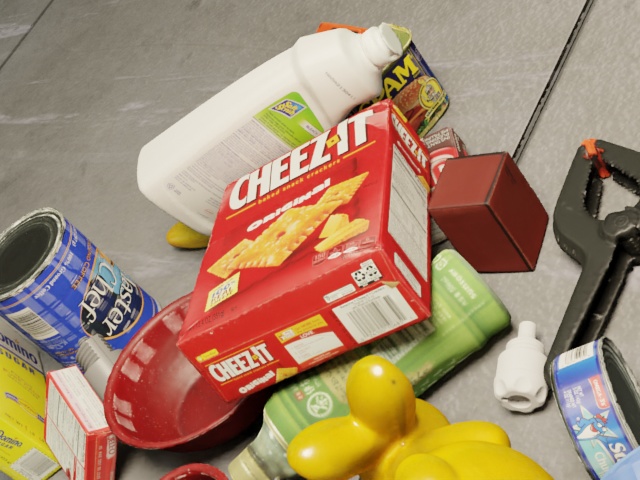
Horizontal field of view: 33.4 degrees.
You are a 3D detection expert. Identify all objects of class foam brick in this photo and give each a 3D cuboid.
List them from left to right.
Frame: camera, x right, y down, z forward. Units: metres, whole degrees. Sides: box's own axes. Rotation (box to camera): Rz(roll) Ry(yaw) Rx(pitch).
[{"bbox_3d":[0.124,-0.019,0.779,0.051,0.078,0.053,-6,48,39],"label":"foam brick"}]

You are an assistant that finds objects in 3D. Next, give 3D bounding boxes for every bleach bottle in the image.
[{"bbox_3d":[-0.034,-0.096,0.879,0.251,0.102,0.068,-30,46,30],"label":"bleach bottle"}]

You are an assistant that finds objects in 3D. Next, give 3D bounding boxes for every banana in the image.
[{"bbox_3d":[-0.074,0.000,0.967,0.069,0.037,0.198,-48,37,-13],"label":"banana"}]

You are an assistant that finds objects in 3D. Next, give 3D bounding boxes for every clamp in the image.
[{"bbox_3d":[0.218,-0.002,0.711,0.165,0.036,0.210,-21,39,23],"label":"clamp"}]

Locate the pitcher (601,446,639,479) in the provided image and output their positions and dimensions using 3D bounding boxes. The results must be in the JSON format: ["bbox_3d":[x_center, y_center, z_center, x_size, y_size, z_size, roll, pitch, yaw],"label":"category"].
[{"bbox_3d":[0.187,0.202,0.434,0.149,0.145,0.243,3,45,-15],"label":"pitcher"}]

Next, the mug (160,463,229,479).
[{"bbox_3d":[-0.084,0.214,0.724,0.117,0.081,0.093,-15,44,30],"label":"mug"}]

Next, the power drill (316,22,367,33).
[{"bbox_3d":[-0.020,-0.123,1.028,0.185,0.057,0.187,23,72,46],"label":"power drill"}]

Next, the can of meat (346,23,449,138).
[{"bbox_3d":[0.056,-0.123,0.937,0.102,0.084,0.058,-48,37,-9],"label":"can of meat"}]

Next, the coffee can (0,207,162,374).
[{"bbox_3d":[-0.224,0.053,0.959,0.103,0.140,0.103,-24,40,22],"label":"coffee can"}]

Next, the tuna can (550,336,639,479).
[{"bbox_3d":[0.166,0.101,0.615,0.034,0.086,0.086,-26,39,22],"label":"tuna can"}]

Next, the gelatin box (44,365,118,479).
[{"bbox_3d":[-0.196,0.158,0.877,0.030,0.073,0.089,-12,36,-34],"label":"gelatin box"}]

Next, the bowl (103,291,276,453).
[{"bbox_3d":[-0.090,0.111,0.847,0.162,0.055,0.162,-21,38,17],"label":"bowl"}]

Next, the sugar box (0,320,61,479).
[{"bbox_3d":[-0.289,0.137,0.973,0.048,0.093,0.176,-37,38,4],"label":"sugar box"}]

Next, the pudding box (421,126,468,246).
[{"bbox_3d":[0.071,-0.032,0.870,0.114,0.039,0.090,-27,40,19],"label":"pudding box"}]

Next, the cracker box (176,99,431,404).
[{"bbox_3d":[-0.005,0.001,0.780,0.164,0.072,0.213,-26,28,21],"label":"cracker box"}]
